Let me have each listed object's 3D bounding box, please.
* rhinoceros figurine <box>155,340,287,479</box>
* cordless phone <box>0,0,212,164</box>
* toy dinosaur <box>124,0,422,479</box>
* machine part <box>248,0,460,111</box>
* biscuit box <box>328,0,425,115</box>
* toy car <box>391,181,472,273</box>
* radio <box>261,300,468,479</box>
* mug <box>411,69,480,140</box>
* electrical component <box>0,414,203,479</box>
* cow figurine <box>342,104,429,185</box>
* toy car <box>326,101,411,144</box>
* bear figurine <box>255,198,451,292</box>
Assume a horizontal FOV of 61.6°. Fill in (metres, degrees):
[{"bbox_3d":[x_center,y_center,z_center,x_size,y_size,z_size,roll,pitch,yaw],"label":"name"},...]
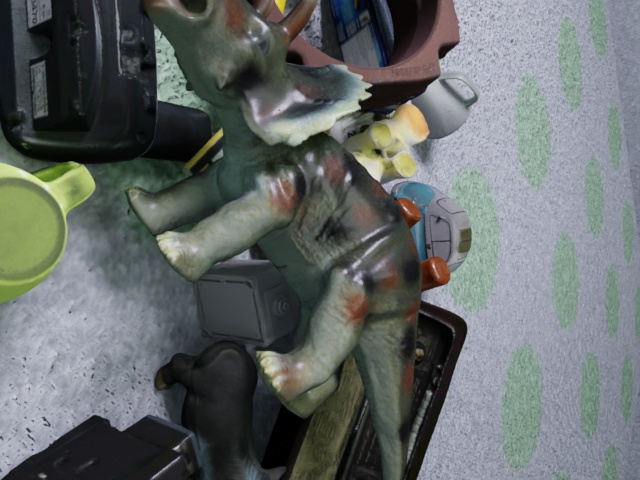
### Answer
[{"bbox_3d":[-0.077,0.179,0.442,0.073,0.112,0.190,7,75,-53],"label":"rhinoceros figurine"},{"bbox_3d":[-0.142,-0.129,0.411,0.184,0.089,0.146,-5,93,-62],"label":"cordless phone"},{"bbox_3d":[0.004,0.004,0.391,0.192,0.131,0.404,-38,110,-10],"label":"toy dinosaur"},{"bbox_3d":[0.016,-0.223,0.494,0.201,0.087,0.201,-11,88,-25],"label":"machine part"},{"bbox_3d":[0.056,-0.249,0.616,0.063,0.059,0.202,0,73,-43],"label":"biscuit box"},{"bbox_3d":[0.155,-0.005,0.744,0.109,0.103,0.161,-6,92,-50],"label":"toy car"},{"bbox_3d":[0.039,0.154,0.502,0.131,0.073,0.229,20,91,-18],"label":"radio"},{"bbox_3d":[0.163,-0.207,0.763,0.107,0.110,0.081,35,67,-31],"label":"mug"},{"bbox_3d":[-0.146,0.170,0.352,0.134,0.115,0.058,-29,116,-48],"label":"electrical component"},{"bbox_3d":[0.045,-0.078,0.565,0.167,0.098,0.068,-44,105,-34],"label":"cow figurine"},{"bbox_3d":[0.065,-0.152,0.671,0.202,0.056,0.073,-36,117,-45],"label":"toy car"},{"bbox_3d":[0.034,0.019,0.579,0.195,0.132,0.120,13,49,-54],"label":"bear figurine"}]
